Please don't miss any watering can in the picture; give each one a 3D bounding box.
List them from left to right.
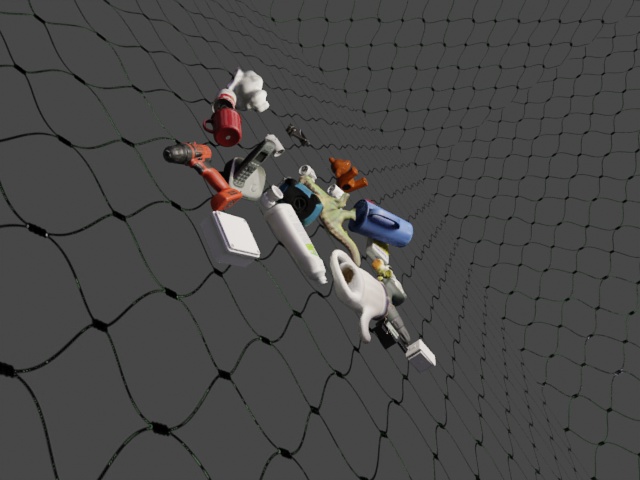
[{"bbox_3d":[0.123,0.177,1.504,0.221,0.103,0.356,34,27,-42],"label":"watering can"}]

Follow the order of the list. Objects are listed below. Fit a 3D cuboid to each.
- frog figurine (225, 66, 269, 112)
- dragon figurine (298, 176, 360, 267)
[{"bbox_3d":[-0.244,-0.520,1.826,0.159,0.138,0.122,32,-8,-3],"label":"frog figurine"},{"bbox_3d":[0.005,-0.088,1.753,0.241,0.120,0.420,19,33,-27],"label":"dragon figurine"}]
